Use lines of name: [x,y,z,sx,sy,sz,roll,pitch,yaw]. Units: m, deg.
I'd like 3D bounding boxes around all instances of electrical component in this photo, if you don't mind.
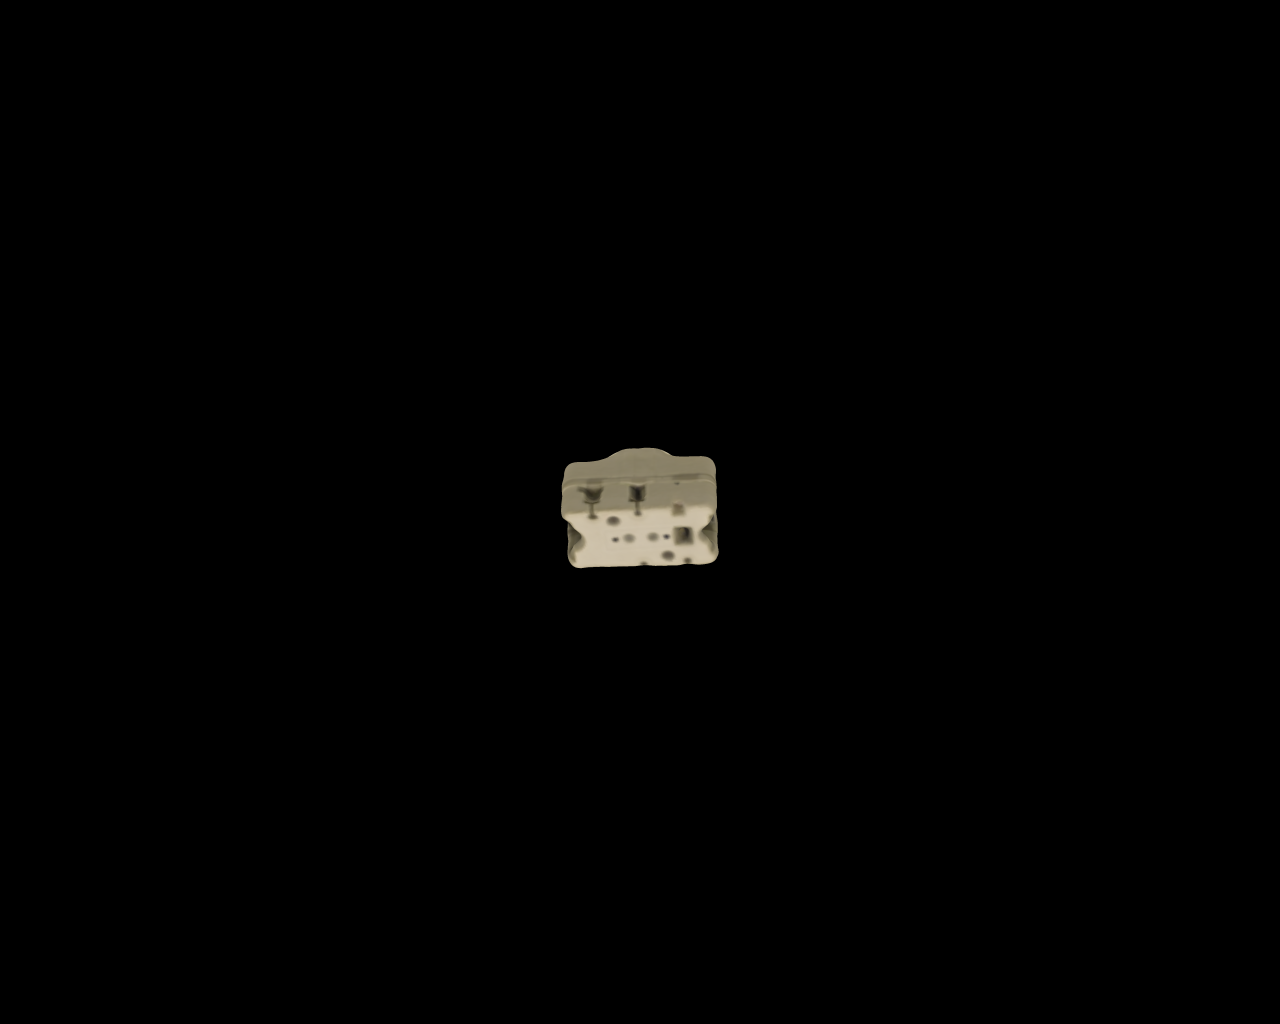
electrical component: [0.001,-0.003,0.650,0.089,0.050,0.056,-2,40,2]
